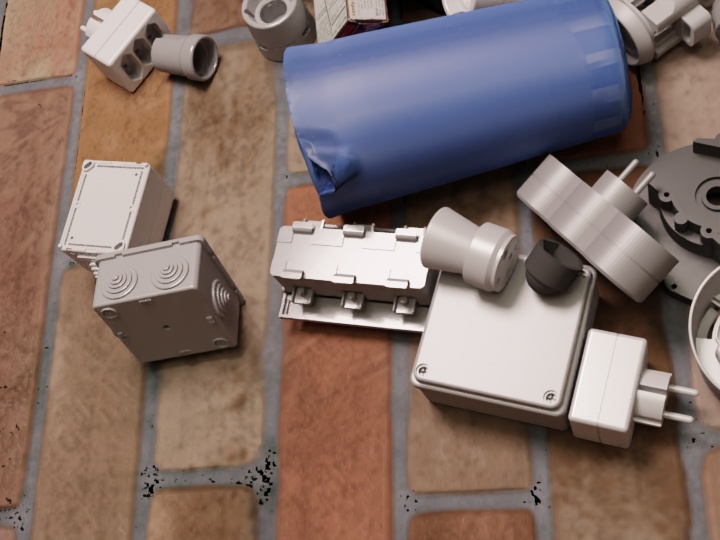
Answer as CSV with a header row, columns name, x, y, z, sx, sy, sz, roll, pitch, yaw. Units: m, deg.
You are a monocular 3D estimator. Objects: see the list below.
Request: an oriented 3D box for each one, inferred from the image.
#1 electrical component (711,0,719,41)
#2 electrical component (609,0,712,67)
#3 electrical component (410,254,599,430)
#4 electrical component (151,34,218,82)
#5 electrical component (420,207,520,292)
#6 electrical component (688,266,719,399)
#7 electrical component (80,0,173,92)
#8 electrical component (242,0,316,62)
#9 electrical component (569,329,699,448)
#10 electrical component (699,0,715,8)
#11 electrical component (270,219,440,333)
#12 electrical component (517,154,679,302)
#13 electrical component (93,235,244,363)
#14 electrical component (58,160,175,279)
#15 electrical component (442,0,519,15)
name,x,y,z,sx,sy,sz,roll,pitch,yaw
electrical component,0.288,-0.176,0.800,0.045,0.045,0.055,-9,65,13
electrical component,0.219,-0.193,0.822,0.057,0.058,0.078,-37,63,-4
electrical component,0.104,0.046,0.755,0.109,0.056,0.108,10,71,21
electrical component,-0.154,-0.188,0.944,0.046,0.040,0.040,12,72,27
electrical component,0.075,-0.013,0.730,0.055,0.045,0.045,21,75,23
electrical component,0.266,0.045,0.702,0.099,0.064,0.099,-6,66,15
electrical component,-0.220,-0.211,0.968,0.077,0.047,0.065,32,80,26
electrical component,-0.071,-0.215,0.925,0.055,0.047,0.055,-6,66,14
electrical component,0.186,0.083,0.720,0.077,0.047,0.065,11,70,20
electrical component,0.260,-0.231,0.821,0.043,0.062,0.043,-4,72,14
electrical component,0.000,0.000,0.803,0.121,0.063,0.078,5,70,19
electrical component,0.174,-0.044,0.748,0.073,0.052,0.138,-50,40,10
electrical component,-0.145,0.025,0.818,0.100,0.099,0.048,-11,52,12
electrical component,-0.197,-0.034,0.878,0.062,0.061,0.096,5,69,19
electrical component,0.098,-0.224,0.863,0.047,0.055,0.055,-12,59,-26
